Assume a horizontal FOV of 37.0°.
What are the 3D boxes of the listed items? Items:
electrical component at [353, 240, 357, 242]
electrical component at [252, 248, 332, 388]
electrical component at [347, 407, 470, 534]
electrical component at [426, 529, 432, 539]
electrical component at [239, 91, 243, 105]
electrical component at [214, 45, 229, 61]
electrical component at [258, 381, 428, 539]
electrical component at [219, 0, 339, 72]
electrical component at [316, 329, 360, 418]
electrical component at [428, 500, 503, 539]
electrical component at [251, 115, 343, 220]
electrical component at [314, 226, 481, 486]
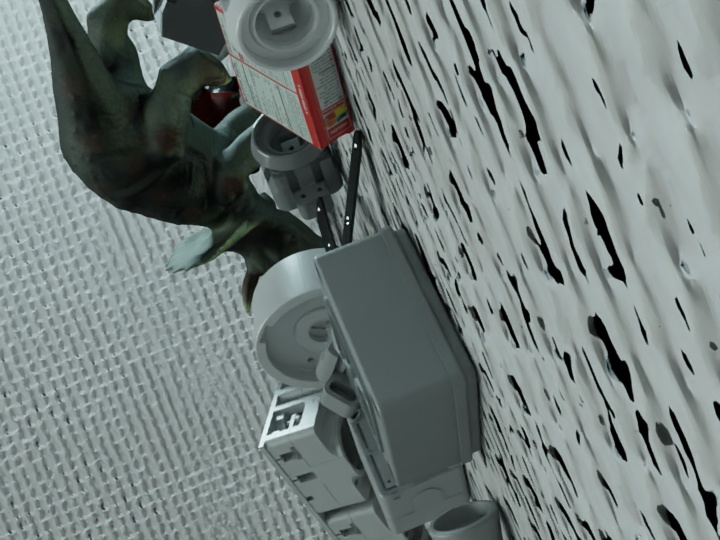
[{"bbox_3d":[0.000,0.000,0.734,0.046,0.040,0.040,128,121,-78],"label":"electrical component"},{"bbox_3d":[-0.031,0.032,0.818,0.060,0.108,0.108,-108,2,-45],"label":"electrical component"},{"bbox_3d":[0.033,0.134,0.783,0.096,0.062,0.061,-117,8,-46],"label":"electrical component"},{"bbox_3d":[0.075,0.302,0.997,0.078,0.063,0.121,-134,24,-77],"label":"electrical component"},{"bbox_3d":[-0.098,-0.170,1.045,0.040,0.040,0.078,85,163,-71],"label":"electrical component"},{"bbox_3d":[-0.145,-0.238,1.048,0.061,0.061,0.096,49,179,-12],"label":"electrical component"},{"bbox_3d":[-0.002,0.170,0.933,0.186,0.060,0.105,56,-153,-28],"label":"electrical component"},{"bbox_3d":[-0.043,-0.138,0.547,0.078,0.058,0.057,75,174,-49],"label":"electrical component"},{"bbox_3d":[0.006,0.054,0.727,0.058,0.078,0.057,30,144,8],"label":"electrical component"},{"bbox_3d":[0.071,0.173,0.649,0.045,0.045,0.055,-156,44,-82],"label":"electrical component"},{"bbox_3d":[-0.047,-0.084,0.787,0.057,0.058,0.078,72,175,-55],"label":"electrical component"},{"bbox_3d":[0.022,0.050,0.612,0.108,0.056,0.108,77,170,-57],"label":"electrical component"}]
